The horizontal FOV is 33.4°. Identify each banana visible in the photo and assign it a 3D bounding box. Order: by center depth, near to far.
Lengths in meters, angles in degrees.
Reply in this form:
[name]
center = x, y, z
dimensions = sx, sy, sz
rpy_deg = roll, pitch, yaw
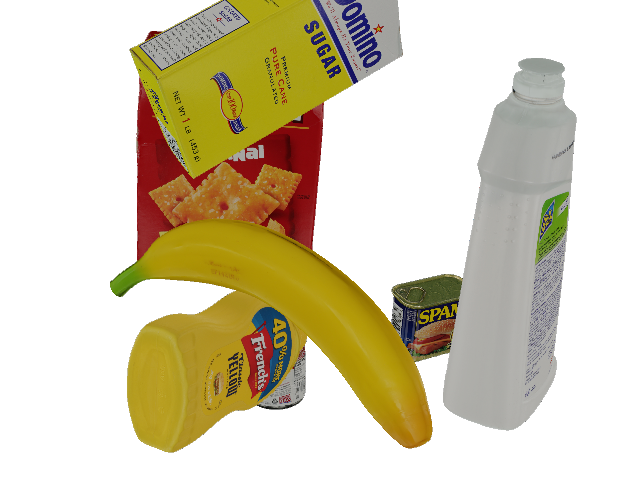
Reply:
[banana]
center = -0.018, 0.036, 0.563
dimensions = 0.198, 0.070, 0.037
rpy_deg = 25, 9, 23

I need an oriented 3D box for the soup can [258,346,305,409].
[soup can]
center = -0.051, 0.135, 1.230
dimensions = 0.068, 0.102, 0.068
rpy_deg = 0, 24, 0

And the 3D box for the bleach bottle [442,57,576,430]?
[bleach bottle]
center = 0.133, 0.000, 0.713
dimensions = 0.068, 0.251, 0.102
rpy_deg = 16, 32, 23

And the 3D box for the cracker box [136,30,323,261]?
[cracker box]
center = -0.081, -0.071, 0.966
dimensions = 0.164, 0.214, 0.072
rpy_deg = 4, 24, -2

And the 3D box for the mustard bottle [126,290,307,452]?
[mustard bottle]
center = -0.068, 0.089, 0.835
dimensions = 0.058, 0.096, 0.191
rpy_deg = 12, 17, 30

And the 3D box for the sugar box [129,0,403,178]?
[sugar box]
center = -0.029, -0.123, 0.701
dimensions = 0.176, 0.048, 0.093
rpy_deg = -31, -37, -13

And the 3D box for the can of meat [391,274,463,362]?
[can of meat]
center = 0.137, 0.097, 1.335
dimensions = 0.101, 0.084, 0.057
rpy_deg = -11, 30, -26
